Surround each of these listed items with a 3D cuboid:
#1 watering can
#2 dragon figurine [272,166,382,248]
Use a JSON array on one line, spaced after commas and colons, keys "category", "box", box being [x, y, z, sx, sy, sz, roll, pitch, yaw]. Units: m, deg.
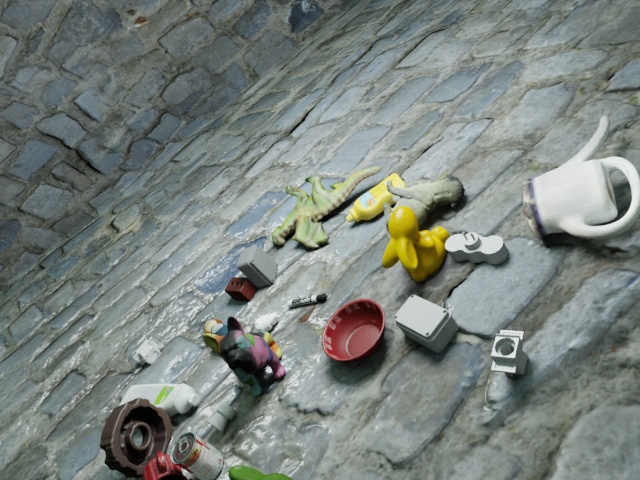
[{"category": "watering can", "box": [0.540, -0.123, 1.085, 0.222, 0.102, 0.356, -16, 39, 30]}, {"category": "dragon figurine", "box": [0.005, -0.080, 1.580, 0.407, 0.120, 0.248, -17, 55, 32]}]
